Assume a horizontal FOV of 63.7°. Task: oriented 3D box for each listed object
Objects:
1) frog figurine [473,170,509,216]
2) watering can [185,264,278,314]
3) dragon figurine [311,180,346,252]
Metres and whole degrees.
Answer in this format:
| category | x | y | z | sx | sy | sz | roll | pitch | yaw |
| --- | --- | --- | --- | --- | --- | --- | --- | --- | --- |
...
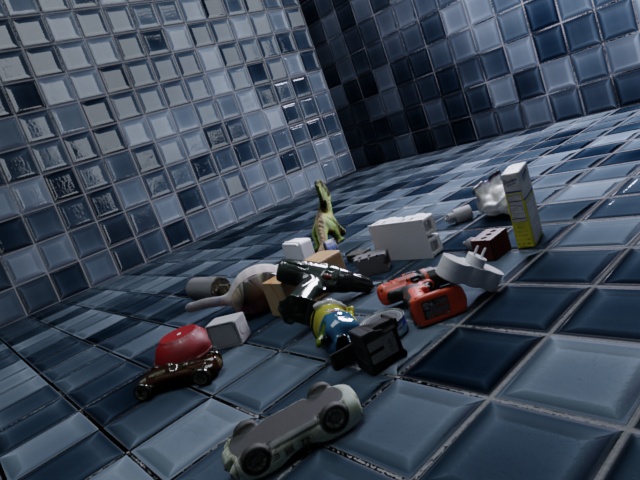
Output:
| category | x | y | z | sx | sy | sz | roll | pitch | yaw |
| --- | --- | --- | --- | --- | --- | --- | --- | --- | --- |
| frog figurine | 0.522 | -0.107 | 1.450 | 0.138 | 0.120 | 0.162 | -16 | 43 | -30 |
| watering can | -0.211 | 0.145 | 1.416 | 0.349 | 0.103 | 0.225 | -25 | 10 | -7 |
| dragon figurine | 0.006 | -0.093 | 1.841 | 0.122 | 0.241 | 0.414 | -14 | 9 | 8 |
